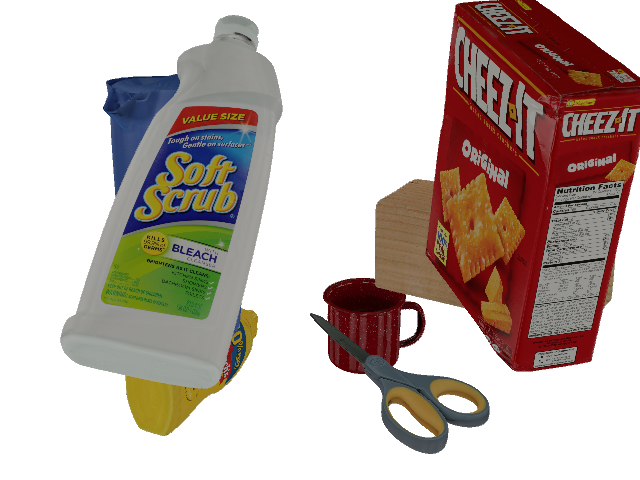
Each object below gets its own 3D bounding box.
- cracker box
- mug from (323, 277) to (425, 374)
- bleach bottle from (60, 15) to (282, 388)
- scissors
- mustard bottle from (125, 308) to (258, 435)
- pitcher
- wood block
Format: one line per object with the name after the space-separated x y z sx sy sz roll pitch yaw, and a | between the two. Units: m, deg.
0.140 -0.040 0.751 0.072 0.214 0.164 -8 34 -16 | cracker box
0.061 0.097 1.211 0.117 0.081 0.093 -4 23 -8 | mug
-0.086 -0.037 0.690 0.102 0.250 0.068 12 -23 -4 | bleach bottle
0.067 0.107 0.887 0.096 0.016 0.202 -6 29 -18 | scissors
-0.120 0.115 1.094 0.058 0.096 0.191 10 24 26 | mustard bottle
-0.119 -0.032 0.984 0.149 0.243 0.145 0 14 -6 | pitcher
0.162 0.010 1.002 0.206 0.090 0.090 12 25 30 | wood block
